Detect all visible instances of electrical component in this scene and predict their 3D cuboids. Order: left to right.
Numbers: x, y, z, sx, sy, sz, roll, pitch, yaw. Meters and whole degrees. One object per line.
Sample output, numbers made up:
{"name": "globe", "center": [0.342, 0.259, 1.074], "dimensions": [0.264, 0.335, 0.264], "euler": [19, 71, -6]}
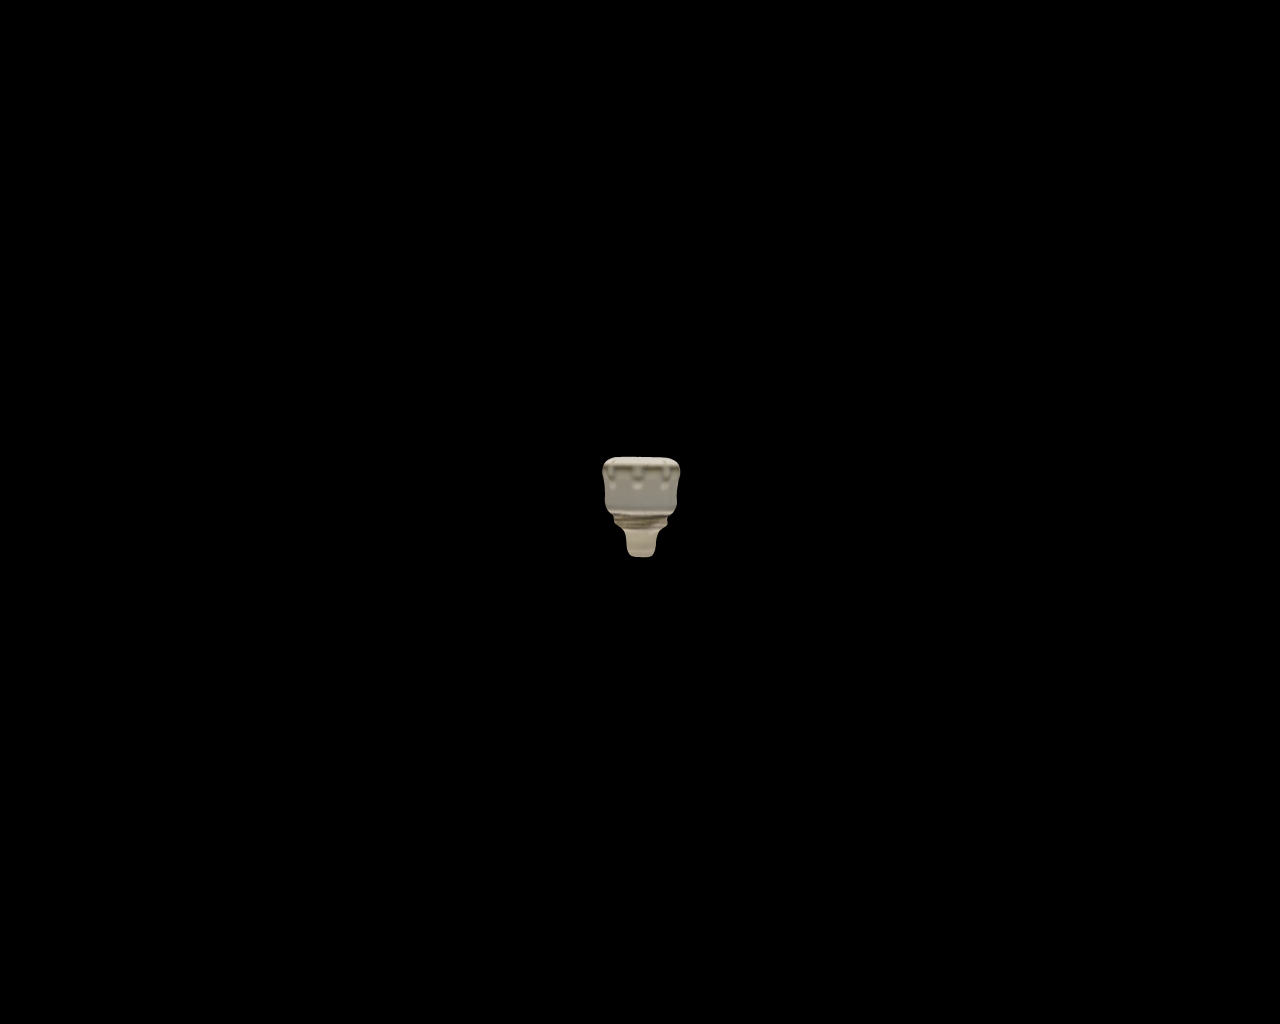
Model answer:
{"name": "electrical component", "center": [0.001, -0.003, 0.650], "dimensions": [0.048, 0.062, 0.048], "euler": [0, 2, 0]}
